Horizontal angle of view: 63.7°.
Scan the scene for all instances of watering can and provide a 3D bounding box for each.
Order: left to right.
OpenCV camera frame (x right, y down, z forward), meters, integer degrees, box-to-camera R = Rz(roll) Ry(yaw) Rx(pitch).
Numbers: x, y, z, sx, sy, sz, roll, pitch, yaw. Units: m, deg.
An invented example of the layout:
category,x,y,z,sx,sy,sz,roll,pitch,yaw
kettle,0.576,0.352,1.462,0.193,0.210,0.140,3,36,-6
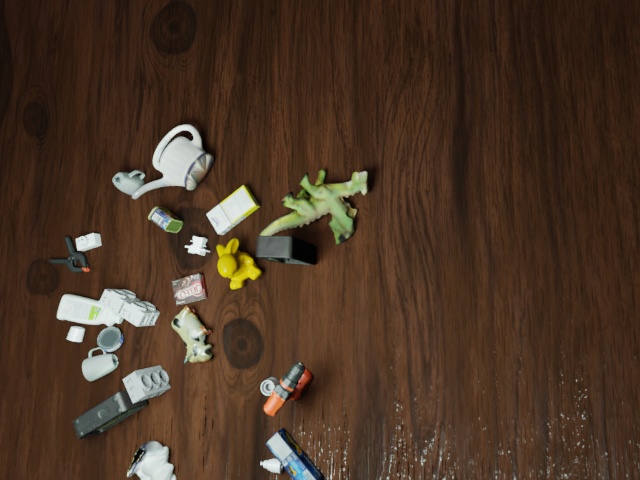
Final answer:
category,x,y,z,sx,sy,sz,roll,pitch,yaw
watering can,-0.532,-0.256,1.894,0.226,0.347,0.103,32,1,17

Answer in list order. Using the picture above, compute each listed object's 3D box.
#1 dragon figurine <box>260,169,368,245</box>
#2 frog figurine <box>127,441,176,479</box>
category,x,y,z,sx,sy,sz,roll,pitch,yaw
dragon figurine,0.005,-0.087,1.722,0.244,0.408,0.122,41,6,10
frog figurine,-0.554,0.767,1.749,0.158,0.138,0.123,33,-7,-18
